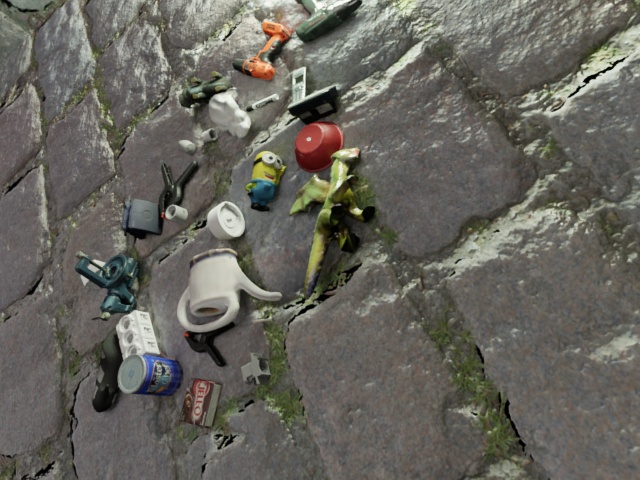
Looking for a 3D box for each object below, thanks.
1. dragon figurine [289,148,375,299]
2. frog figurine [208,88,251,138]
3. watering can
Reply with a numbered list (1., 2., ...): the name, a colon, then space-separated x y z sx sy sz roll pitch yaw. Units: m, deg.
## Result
1. dragon figurine: 0.004 -0.068 1.350 0.245 0.121 0.411 27 84 54
2. frog figurine: -0.288 -0.387 1.638 0.135 0.123 0.162 -44 56 53
3. watering can: -0.255 0.124 1.411 0.345 0.102 0.229 -21 60 22
